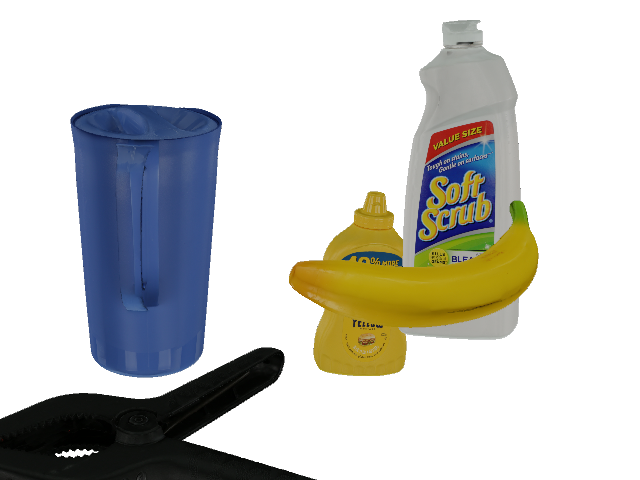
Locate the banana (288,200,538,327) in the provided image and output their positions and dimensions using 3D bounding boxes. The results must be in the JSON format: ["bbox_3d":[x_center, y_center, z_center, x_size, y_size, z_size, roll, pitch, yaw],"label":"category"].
[{"bbox_3d":[0.074,0.024,0.674,0.197,0.037,0.070,-14,48,-34],"label":"banana"}]

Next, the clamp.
[{"bbox_3d":[-0.097,0.109,0.595,0.210,0.036,0.164,-1,23,-9],"label":"clamp"}]

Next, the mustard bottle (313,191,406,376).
[{"bbox_3d":[0.048,0.044,1.108,0.096,0.192,0.058,3,16,-9],"label":"mustard bottle"}]

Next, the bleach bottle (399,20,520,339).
[{"bbox_3d":[0.109,-0.049,0.860,0.103,0.251,0.068,2,15,20],"label":"bleach bottle"}]

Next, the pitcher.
[{"bbox_3d":[-0.161,0.003,0.979,0.145,0.243,0.148,20,26,39],"label":"pitcher"}]
